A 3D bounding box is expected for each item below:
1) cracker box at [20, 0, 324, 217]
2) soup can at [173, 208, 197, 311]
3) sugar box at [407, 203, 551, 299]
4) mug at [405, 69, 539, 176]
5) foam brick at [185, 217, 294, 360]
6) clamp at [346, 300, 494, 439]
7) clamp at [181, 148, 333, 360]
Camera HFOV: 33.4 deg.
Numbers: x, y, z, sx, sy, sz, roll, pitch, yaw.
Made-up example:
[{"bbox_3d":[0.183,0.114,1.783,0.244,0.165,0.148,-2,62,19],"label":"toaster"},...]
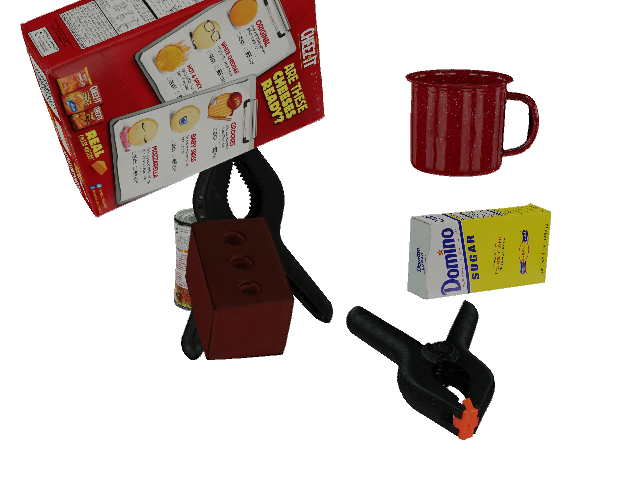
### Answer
[{"bbox_3d":[-0.109,-0.131,0.839,0.213,0.072,0.164,-26,-35,-15],"label":"cracker box"},{"bbox_3d":[-0.130,0.020,1.192,0.068,0.102,0.068,2,18,-1],"label":"soup can"},{"bbox_3d":[0.188,0.012,1.259,0.175,0.093,0.048,-8,18,-29],"label":"sugar box"},{"bbox_3d":[0.132,-0.103,0.936,0.117,0.081,0.093,4,17,12],"label":"mug"},{"bbox_3d":[-0.054,0.031,0.690,0.053,0.051,0.078,-4,46,-19],"label":"foam brick"},{"bbox_3d":[0.105,0.100,0.898,0.120,0.039,0.172,-12,35,-17],"label":"clamp"},{"bbox_3d":[-0.061,-0.002,0.992,0.164,0.210,0.036,-4,0,-37],"label":"clamp"}]
